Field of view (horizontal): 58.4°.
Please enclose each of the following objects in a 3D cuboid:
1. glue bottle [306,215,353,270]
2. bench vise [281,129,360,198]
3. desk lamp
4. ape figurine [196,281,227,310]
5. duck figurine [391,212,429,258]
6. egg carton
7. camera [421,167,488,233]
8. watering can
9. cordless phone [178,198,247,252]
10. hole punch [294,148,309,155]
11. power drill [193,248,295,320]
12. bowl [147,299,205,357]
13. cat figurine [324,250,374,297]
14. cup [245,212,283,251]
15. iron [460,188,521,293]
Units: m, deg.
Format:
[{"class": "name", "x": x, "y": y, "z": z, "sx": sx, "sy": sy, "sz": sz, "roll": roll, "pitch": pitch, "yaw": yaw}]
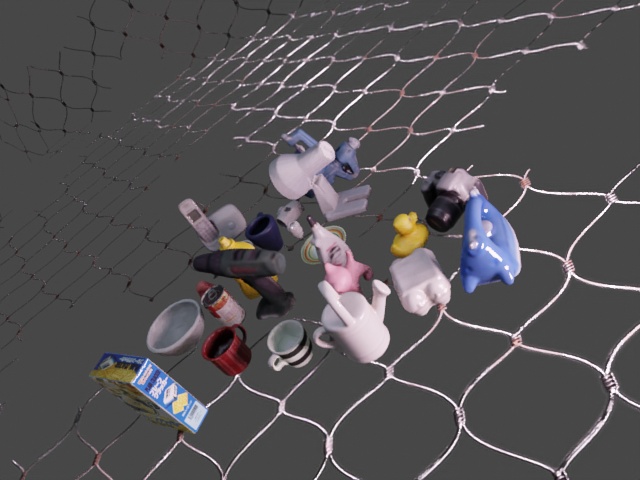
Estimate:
[{"class": "glue bottle", "x": 0.012, "y": 0.005, "z": 1.352, "sx": 0.078, "sy": 0.174, "sz": 0.037, "roll": -47, "pitch": 37, "yaw": -16}, {"class": "bench vise", "x": -0.001, "y": -0.246, "z": 1.613, "sx": 0.207, "sy": 0.220, "sz": 0.121, "roll": -40, "pitch": 35, "yaw": -6}, {"class": "desk lamp", "x": -0.002, "y": -0.157, "z": 1.516, "sx": 0.202, "sy": 0.214, "sz": 0.118, "roll": -15, "pitch": 40, "yaw": 26}, {"class": "ape figurine", "x": -0.292, "y": 0.143, "z": 1.514, "sx": 0.076, "sy": 0.092, "sz": 0.077, "roll": -36, "pitch": 35, "yaw": -1}, {"class": "duck figurine", "x": 0.193, "y": -0.017, "z": 1.304, "sx": 0.105, "sy": 0.086, "sz": 0.077, "roll": -47, "pitch": 37, "yaw": -16}, {"class": "egg carton", "x": 0.206, "y": 0.084, "z": 1.190, "sx": 0.107, "sy": 0.070, "sz": 0.150, "roll": -29, "pitch": 36, "yaw": 9}, {"class": "camera", "x": 0.283, "y": -0.094, "z": 1.306, "sx": 0.142, "sy": 0.101, "sz": 0.137, "roll": 14, "pitch": 58, "yaw": 47}, {"class": "watering can", "x": 0.059, "y": 0.145, "z": 1.132, "sx": 0.173, "sy": 0.195, "sz": 0.100, "roll": -46, "pitch": 37, "yaw": -15}, {"class": "cordless phone", "x": -0.319, "y": -0.068, "z": 1.699, "sx": 0.147, "sy": 0.186, "sz": 0.094, "roll": -39, "pitch": 35, "yaw": -5}, {"class": "hole punch", "x": -0.049, "y": -0.214, "z": 1.728, "sx": 0.101, "sy": 0.091, "sz": 0.108, "roll": -47, "pitch": 37, "yaw": -16}, {"class": "power drill", "x": -0.162, "y": 0.097, "z": 1.358, "sx": 0.229, "sy": 0.209, "sz": 0.075, "roll": -12, "pitch": 41, "yaw": 29}, {"class": "bowl", "x": -0.357, "y": 0.238, "z": 1.472, "sx": 0.167, "sy": 0.075, "sz": 0.167, "roll": -22, "pitch": 37, "yaw": 18}, {"class": "cat figurine", "x": 0.053, "y": 0.081, "z": 1.278, "sx": 0.067, "sy": 0.118, "sz": 0.128, "roll": -4, "pitch": 46, "yaw": 36}, {"class": "cup", "x": -0.145, "y": -0.016, "z": 1.574, "sx": 0.091, "sy": 0.095, "sz": 0.117, "roll": -27, "pitch": 36, "yaw": 12}, {"class": "iron", "x": 0.323, "y": -0.024, "z": 1.156, "sx": 0.118, "sy": 0.142, "sz": 0.258, "roll": -16, "pitch": 40, "yaw": 25}]
